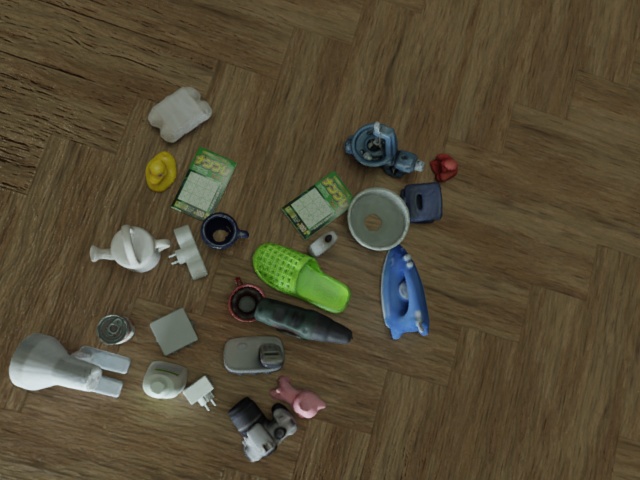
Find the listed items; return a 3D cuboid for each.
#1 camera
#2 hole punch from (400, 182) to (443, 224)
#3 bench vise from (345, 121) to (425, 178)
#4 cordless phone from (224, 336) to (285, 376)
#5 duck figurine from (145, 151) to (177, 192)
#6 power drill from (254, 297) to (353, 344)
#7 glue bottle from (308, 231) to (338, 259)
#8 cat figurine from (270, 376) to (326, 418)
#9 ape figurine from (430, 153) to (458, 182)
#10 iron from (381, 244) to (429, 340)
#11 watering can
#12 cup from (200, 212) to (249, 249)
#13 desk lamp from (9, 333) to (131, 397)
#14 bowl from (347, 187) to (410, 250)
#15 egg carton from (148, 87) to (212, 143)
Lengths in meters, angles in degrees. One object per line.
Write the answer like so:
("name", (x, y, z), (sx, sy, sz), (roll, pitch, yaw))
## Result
("camera", (-0.144, 0.441, 1.380), (0.143, 0.100, 0.137), (-37, 88, -12))
("hole punch", (0.268, -0.096, 1.524), (0.101, 0.091, 0.109), (-1, 82, -8))
("bench vise", (0.179, -0.246, 1.468), (0.207, 0.219, 0.121), (5, 81, -7))
("cordless phone", (-0.154, 0.278, 1.359), (0.147, 0.185, 0.094), (-4, 82, -9))
("duck figurine", (-0.403, -0.179, 1.441), (0.077, 0.086, 0.105), (18, 80, -5))
("power drill", (-0.044, 0.198, 1.375), (0.229, 0.208, 0.076), (18, 79, -5))
("glue bottle", (0.013, 0.005, 1.430), (0.078, 0.173, 0.037), (-38, 88, -11))
("cat figurine", (-0.053, 0.389, 1.392), (0.128, 0.117, 0.067), (29, 79, -3))
("ape figurine", (0.343, -0.198, 1.550), (0.076, 0.092, 0.078), (18, 79, -5))
("iron", (0.223, 0.120, 1.460), (0.119, 0.141, 0.258), (-7, 83, -9))
("watering can", (-0.446, 0.022, 1.350), (0.173, 0.194, 0.101), (-32, 87, -11))
("cup", (-0.237, -0.016, 1.436), (0.118, 0.095, 0.092), (7, 81, -7))
("desk lamp", (-0.554, 0.287, 1.285), (0.203, 0.213, 0.118), (16, 80, -6))
("bowl", (0.148, -0.050, 1.508), (0.167, 0.074, 0.167), (1, 81, -8))
("egg carton", (-0.361, -0.325, 1.477), (0.150, 0.069, 0.107), (-40, 89, -12))
